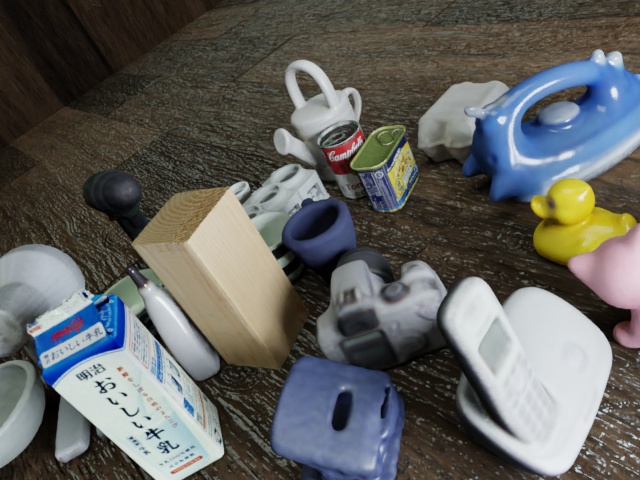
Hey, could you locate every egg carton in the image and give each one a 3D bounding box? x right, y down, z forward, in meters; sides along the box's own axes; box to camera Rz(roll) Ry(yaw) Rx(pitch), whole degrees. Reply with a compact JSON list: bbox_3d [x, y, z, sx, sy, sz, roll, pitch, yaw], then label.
[{"bbox_3d":[0.216,-0.178,0.850,0.107,0.070,0.150,13,52,45],"label":"egg carton"}]

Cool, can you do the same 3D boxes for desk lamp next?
[{"bbox_3d":[-0.338,0.128,0.723,0.118,0.214,0.202,-31,34,-2],"label":"desk lamp"}]

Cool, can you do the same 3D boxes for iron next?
[{"bbox_3d":[0.295,-0.155,0.697,0.258,0.142,0.118,-28,34,1],"label":"iron"}]

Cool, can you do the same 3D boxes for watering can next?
[{"bbox_3d":[0.001,-0.192,0.914,0.100,0.194,0.173,-4,41,32],"label":"watering can"}]

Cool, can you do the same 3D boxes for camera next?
[{"bbox_3d":[0.063,0.057,0.625,0.143,0.101,0.136,-21,35,12],"label":"camera"}]

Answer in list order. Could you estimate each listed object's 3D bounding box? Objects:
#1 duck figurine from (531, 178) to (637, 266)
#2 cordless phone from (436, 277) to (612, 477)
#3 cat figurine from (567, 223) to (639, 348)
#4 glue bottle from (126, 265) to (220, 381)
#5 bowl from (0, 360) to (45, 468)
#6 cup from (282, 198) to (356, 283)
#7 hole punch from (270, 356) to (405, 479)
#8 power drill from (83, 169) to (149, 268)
[{"bbox_3d":[0.270,-0.025,0.596,0.104,0.086,0.078,3,45,39],"label":"duck figurine"},{"bbox_3d":[0.158,0.079,0.451,0.093,0.185,0.148,6,48,41],"label":"cordless phone"},{"bbox_3d":[0.279,0.041,0.474,0.067,0.118,0.127,-43,36,-19],"label":"cat figurine"},{"bbox_3d":[-0.179,0.092,0.691,0.037,0.173,0.078,-28,34,2],"label":"glue bottle"},{"bbox_3d":[-0.428,0.247,0.758,0.167,0.075,0.167,-19,35,14],"label":"bowl"},{"bbox_3d":[0.007,0.003,0.743,0.091,0.095,0.117,-27,34,3],"label":"cup"},{"bbox_3d":[0.020,0.164,0.526,0.100,0.091,0.109,-11,38,26],"label":"hole punch"},{"bbox_3d":[-0.280,-0.025,0.886,0.076,0.209,0.228,-45,37,-21],"label":"power drill"}]
